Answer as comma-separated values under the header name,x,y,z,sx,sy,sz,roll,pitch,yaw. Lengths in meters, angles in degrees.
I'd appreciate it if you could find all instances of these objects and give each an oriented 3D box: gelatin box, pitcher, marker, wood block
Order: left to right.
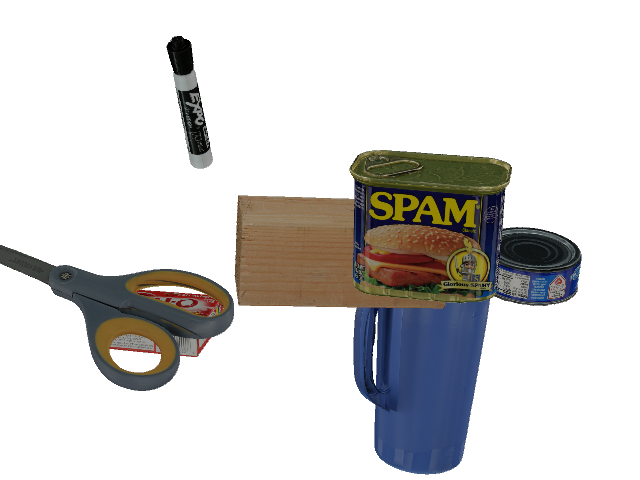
name,x,y,z,sx,sy,sz,roll,pitch,yaw
gelatin box,-0.138,0.070,0.932,0.089,0.030,0.073,4,20,12
marker,-0.102,-0.107,0.835,0.020,0.020,0.121,-3,-45,3
wood block,0.020,0.012,1.072,0.206,0.091,0.090,2,19,-7
pitcher,0.116,0.147,1.251,0.149,0.243,0.145,7,16,8

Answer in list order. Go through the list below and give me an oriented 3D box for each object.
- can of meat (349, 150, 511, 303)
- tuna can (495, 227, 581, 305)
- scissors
name,x,y,z,sx,sy,sz,roll,pitch,yaw
can of meat,0.070,-0.009,0.700,0.102,0.084,0.057,5,24,12
tuna can,0.177,0.020,0.905,0.086,0.034,0.086,2,25,-1
scissors,-0.153,0.040,0.640,0.202,0.016,0.096,8,44,10
